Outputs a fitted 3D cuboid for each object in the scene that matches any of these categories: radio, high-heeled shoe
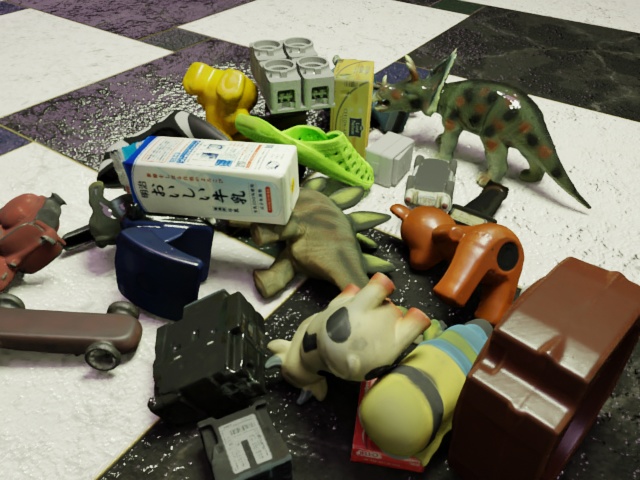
[{"bbox_3d":[-0.064,-0.223,0.982,0.073,0.131,0.230,0,38,-3],"label":"radio"},{"bbox_3d":[-0.261,-0.132,0.866,0.249,0.086,0.145,12,56,42],"label":"high-heeled shoe"}]

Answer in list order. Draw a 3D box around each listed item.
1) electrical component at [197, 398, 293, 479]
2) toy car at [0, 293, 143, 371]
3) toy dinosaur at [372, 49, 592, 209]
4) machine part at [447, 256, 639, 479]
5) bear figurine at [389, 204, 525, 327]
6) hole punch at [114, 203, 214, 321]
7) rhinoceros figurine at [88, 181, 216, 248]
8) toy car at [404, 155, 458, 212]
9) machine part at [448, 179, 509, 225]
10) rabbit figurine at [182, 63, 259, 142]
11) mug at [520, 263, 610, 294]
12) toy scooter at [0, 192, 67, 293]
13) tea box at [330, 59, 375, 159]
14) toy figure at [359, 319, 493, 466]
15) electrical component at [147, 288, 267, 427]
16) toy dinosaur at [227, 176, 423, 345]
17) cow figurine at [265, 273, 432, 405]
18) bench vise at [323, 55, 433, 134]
[{"bbox_3d":[-0.064,0.217,0.501,0.075,0.047,0.119,-14,39,-16],"label":"electrical component"},{"bbox_3d":[-0.311,0.109,0.624,0.202,0.053,0.089,3,34,-5],"label":"toy car"},{"bbox_3d":[0.293,-0.207,0.925,0.405,0.191,0.131,26,47,29],"label":"toy dinosaur"},{"bbox_3d":[0.208,0.130,0.492,0.087,0.200,0.201,30,47,34],"label":"machine part"},{"bbox_3d":[0.166,0.021,0.716,0.196,0.120,0.132,15,78,56],"label":"bear figurine"},{"bbox_3d":[-0.195,0.036,0.663,0.116,0.142,0.092,6,42,-12],"label":"hole punch"},{"bbox_3d":[-0.228,-0.047,0.753,0.190,0.073,0.112,-19,48,-30],"label":"rhinoceros figurine"},{"bbox_3d":[0.180,-0.090,0.865,0.074,0.056,0.202,10,27,12],"label":"toy car"},{"bbox_3d":[0.252,-0.048,0.849,0.084,0.039,0.139,18,43,33],"label":"machine part"},{"bbox_3d":[-0.181,-0.209,0.963,0.122,0.173,0.162,14,-4,14],"label":"rabbit figurine"},{"bbox_3d":[0.284,0.090,0.620,0.110,0.107,0.081,2,38,7],"label":"mug"},{"bbox_3d":[-0.392,-0.008,0.726,0.135,0.075,0.184,-25,39,20],"label":"toy scooter"},{"bbox_3d":[0.056,-0.221,0.954,0.068,0.169,0.098,6,41,7],"label":"tea box"},{"bbox_3d":[0.111,0.134,0.523,0.180,0.089,0.082,-30,42,-29],"label":"toy figure"},{"bbox_3d":[-0.120,0.119,0.581,0.115,0.058,0.134,-24,39,10],"label":"electrical component"},{"bbox_3d":[-0.002,-0.002,0.734,0.198,0.105,0.472,-13,44,-21],"label":"toy dinosaur"},{"bbox_3d":[0.016,0.108,0.552,0.127,0.195,0.085,-43,93,-19],"label":"cow figurine"},{"bbox_3d":[0.092,-0.319,1.119,0.224,0.128,0.241,-10,47,-13],"label":"bench vise"}]
